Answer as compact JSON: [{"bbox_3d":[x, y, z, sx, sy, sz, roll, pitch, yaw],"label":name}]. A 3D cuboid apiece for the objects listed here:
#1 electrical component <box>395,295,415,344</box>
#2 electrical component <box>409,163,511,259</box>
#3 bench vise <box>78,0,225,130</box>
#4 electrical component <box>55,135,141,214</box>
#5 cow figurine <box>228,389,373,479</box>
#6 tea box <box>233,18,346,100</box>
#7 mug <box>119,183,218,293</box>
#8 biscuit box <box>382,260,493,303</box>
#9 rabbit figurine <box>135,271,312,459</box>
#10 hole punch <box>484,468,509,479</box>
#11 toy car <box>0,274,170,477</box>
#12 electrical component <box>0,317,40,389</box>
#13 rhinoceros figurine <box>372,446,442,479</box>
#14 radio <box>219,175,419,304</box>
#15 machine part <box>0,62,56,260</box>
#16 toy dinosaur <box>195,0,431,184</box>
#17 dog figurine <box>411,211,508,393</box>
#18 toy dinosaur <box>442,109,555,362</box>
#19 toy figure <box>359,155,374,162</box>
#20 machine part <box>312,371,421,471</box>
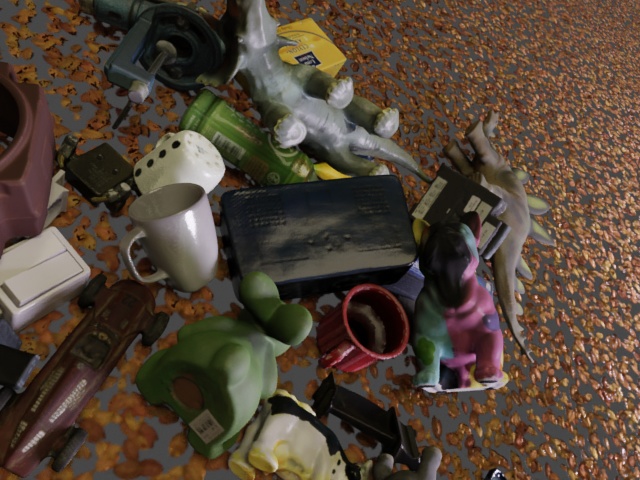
[{"bbox_3d":[0.118,0.111,0.740,0.094,0.021,0.063,19,54,-23],"label":"electrical component"},{"bbox_3d":[0.209,-0.032,0.796,0.134,0.115,0.058,40,15,23],"label":"electrical component"},{"bbox_3d":[-0.222,-0.259,0.694,0.223,0.129,0.241,26,45,-18],"label":"bench vise"},{"bbox_3d":[-0.250,-0.075,0.611,0.102,0.045,0.078,48,50,2],"label":"electrical component"},{"bbox_3d":[-0.003,0.234,0.563,0.167,0.068,0.098,37,42,-8],"label":"cow figurine"},{"bbox_3d":[-0.050,-0.277,0.846,0.098,0.068,0.169,48,48,3],"label":"tea box"},{"bbox_3d":[-0.156,0.009,0.576,0.109,0.081,0.107,-48,136,-43],"label":"mug"},{"bbox_3d":[0.151,0.056,0.768,0.202,0.063,0.059,26,50,-16],"label":"biscuit box"},{"bbox_3d":[-0.081,0.103,0.555,0.121,0.159,0.170,38,33,7],"label":"rabbit figurine"},{"bbox_3d":[0.234,0.350,0.635,0.142,0.092,0.116,44,78,-5],"label":"hole punch"},{"bbox_3d":[-0.224,0.117,0.506,0.089,0.053,0.202,38,48,-10],"label":"toy car"},{"bbox_3d":[-0.289,0.100,0.449,0.119,0.047,0.075,11,51,4],"label":"electrical component"},{"bbox_3d":[0.114,0.301,0.551,0.112,0.073,0.190,-76,144,-59],"label":"rhinoceros figurine"},{"bbox_3d":[-0.001,-0.002,0.662,0.230,0.073,0.131,-8,66,-14],"label":"radio"},{"bbox_3d":[-0.356,-0.078,0.483,0.201,0.087,0.201,-1,54,-15],"label":"machine part"},{"bbox_3d":[-0.007,-0.172,0.718,0.192,0.131,0.404,45,10,38],"label":"toy dinosaur"},{"bbox_3d":[0.170,0.076,0.680,0.191,0.109,0.219,42,45,-63],"label":"dog figurine"},{"bbox_3d":[0.298,-0.039,0.894,0.198,0.105,0.471,26,56,-20],"label":"toy dinosaur"},{"bbox_3d":[0.023,-0.171,0.832,0.154,0.064,0.058,44,9,-7],"label":"toy figure"},{"bbox_3d":[0.057,0.208,0.618,0.139,0.039,0.084,32,19,-4],"label":"machine part"}]
